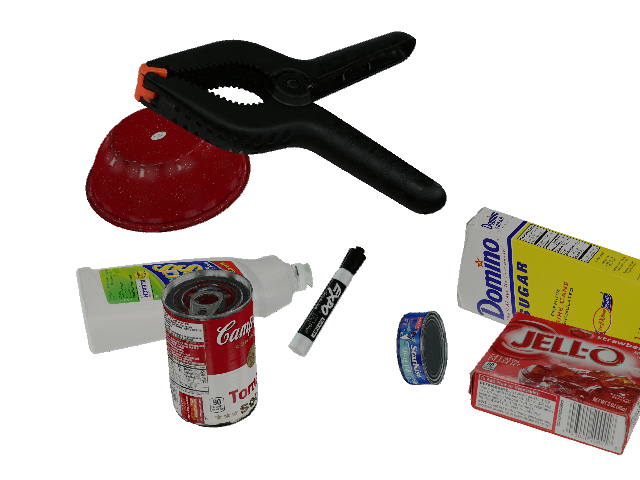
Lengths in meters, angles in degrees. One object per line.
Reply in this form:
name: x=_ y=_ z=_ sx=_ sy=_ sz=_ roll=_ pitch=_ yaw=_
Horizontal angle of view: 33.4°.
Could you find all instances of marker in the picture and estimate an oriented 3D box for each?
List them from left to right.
marker: x=0.008 y=0.056 z=1.023 sx=0.020 sy=0.121 sz=0.020 roll=29 pitch=-18 yaw=11

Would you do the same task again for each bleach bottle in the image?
bleach bottle: x=-0.135 y=0.056 z=1.172 sx=0.250 sy=0.068 sz=0.103 roll=-10 pitch=36 yaw=-12

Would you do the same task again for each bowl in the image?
bowl: x=-0.150 y=-0.081 z=1.018 sx=0.162 sy=0.055 sz=0.162 roll=-4 pitch=44 yaw=3

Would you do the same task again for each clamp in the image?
clamp: x=-0.016 y=-0.085 z=0.712 sx=0.209 sy=0.164 sz=0.036 roll=0 pitch=-39 yaw=-18

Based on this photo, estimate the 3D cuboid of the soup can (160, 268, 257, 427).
soup can: x=-0.083 y=0.082 z=0.811 sx=0.068 sy=0.102 sz=0.068 roll=-1 pitch=28 yaw=0

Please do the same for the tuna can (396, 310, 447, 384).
tuna can: x=0.118 y=0.125 z=1.241 sx=0.034 sy=0.086 sz=0.086 roll=-4 pitch=-2 yaw=25

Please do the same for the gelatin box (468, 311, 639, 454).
gelatin box: x=0.138 y=0.077 z=0.603 sx=0.089 sy=0.030 sz=0.073 roll=15 pitch=30 yaw=25

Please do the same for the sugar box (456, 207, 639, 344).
sugar box: x=0.208 y=0.043 z=0.935 sx=0.176 sy=0.093 sz=0.048 roll=18 pitch=35 yaw=25
